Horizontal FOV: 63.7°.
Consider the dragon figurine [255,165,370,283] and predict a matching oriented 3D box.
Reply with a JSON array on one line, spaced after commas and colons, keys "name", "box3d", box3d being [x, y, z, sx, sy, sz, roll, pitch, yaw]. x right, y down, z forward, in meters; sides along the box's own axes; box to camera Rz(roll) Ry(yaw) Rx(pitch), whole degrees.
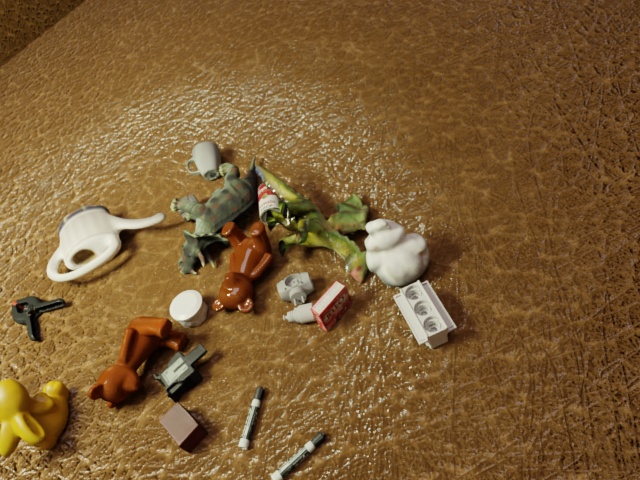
[{"name": "dragon figurine", "box3d": [0.004, -0.064, 1.269, 0.243, 0.419, 0.119, -6, -40, -23]}]

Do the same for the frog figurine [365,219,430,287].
[{"name": "frog figurine", "box3d": [0.163, 0.021, 1.106, 0.137, 0.126, 0.156, -15, -40, 7]}]

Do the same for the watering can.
[{"name": "watering can", "box3d": [-0.603, -0.019, 1.436, 0.349, 0.102, 0.228, -33, 48, -8]}]
